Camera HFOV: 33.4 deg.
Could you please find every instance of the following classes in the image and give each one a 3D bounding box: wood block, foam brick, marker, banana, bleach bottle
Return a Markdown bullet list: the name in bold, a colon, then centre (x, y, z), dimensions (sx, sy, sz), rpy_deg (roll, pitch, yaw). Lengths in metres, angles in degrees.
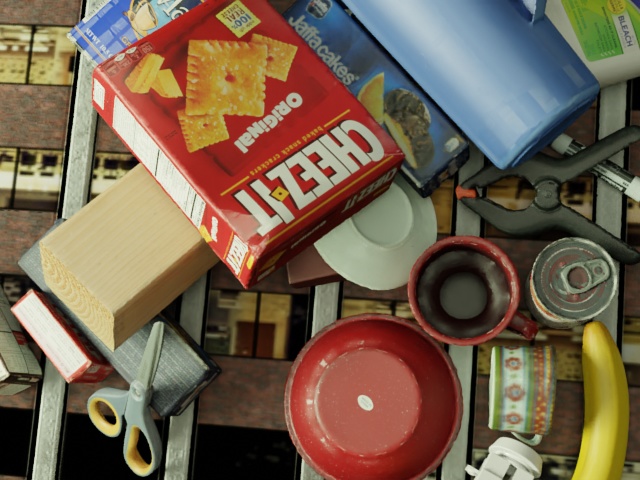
- **wood block**: centre (-0.132, -0.013, 0.924), dimensions (0.091, 0.090, 0.205), rpy_deg (42, 64, 11)
- **foam brick**: centre (-0.006, 0.001, 0.963), dimensions (0.053, 0.051, 0.078), rpy_deg (-10, 79, 4)
- **marker**: centre (0.239, -0.074, 0.960), dimensions (0.121, 0.020, 0.020), rpy_deg (33, 86, 11)
- **banana**: centre (0.231, 0.171, 0.903), dimensions (0.069, 0.037, 0.198), rpy_deg (27, 74, -33)
- **bleach bottle**: centre (0.316, -0.210, 0.951), dimensions (0.251, 0.068, 0.102), rpy_deg (-19, 81, 2)

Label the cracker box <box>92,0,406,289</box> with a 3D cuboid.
- **cracker box**: centre (-0.060, -0.093, 0.884), dimensions (0.164, 0.072, 0.214), rpy_deg (-36, 77, -23)

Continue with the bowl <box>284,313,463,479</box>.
- **bowl**: centre (0.044, 0.142, 0.933), dimensions (0.162, 0.055, 0.162), rpy_deg (-1, 81, 7)

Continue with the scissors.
- **scissors**: centre (-0.167, 0.124, 0.916), dimensions (0.096, 0.202, 0.016), rpy_deg (28, 43, 27)

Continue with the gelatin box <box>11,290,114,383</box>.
- **gelatin box**: centre (-0.230, 0.089, 0.966), dimensions (0.030, 0.073, 0.089), rpy_deg (-42, 79, -1)

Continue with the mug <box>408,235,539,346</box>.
- **mug**: centre (0.134, 0.053, 0.921), dimensions (0.117, 0.081, 0.093), rpy_deg (26, 85, 10)

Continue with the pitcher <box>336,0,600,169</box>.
- **pitcher**: centre (0.124, -0.187, 0.892), dimensions (0.145, 0.149, 0.243), rpy_deg (-39, 81, 0)

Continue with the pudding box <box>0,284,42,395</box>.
- **pudding box**: centre (-0.303, 0.084, 0.967), dimensions (0.039, 0.090, 0.113), rpy_deg (-30, 79, 1)

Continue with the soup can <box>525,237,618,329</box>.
- **soup can**: centre (0.210, 0.039, 0.903), dimensions (0.068, 0.102, 0.068), rpy_deg (-1, 81, 7)

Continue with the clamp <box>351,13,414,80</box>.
- **clamp**: centre (0.083, -0.228, 0.994), dimensions (0.164, 0.036, 0.210), rpy_deg (38, 90, 11)

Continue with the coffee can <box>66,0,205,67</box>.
- **coffee can**: centre (-0.148, -0.199, 0.986), dimensions (0.140, 0.103, 0.103), rpy_deg (-43, 79, -1)

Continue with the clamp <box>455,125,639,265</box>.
- **clamp**: centre (0.209, -0.031, 0.943), dimensions (0.172, 0.039, 0.120), rpy_deg (-7, 85, 18)
